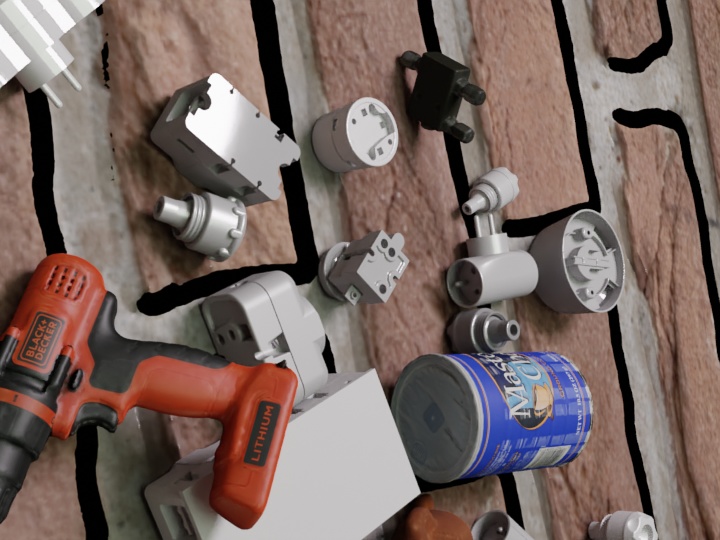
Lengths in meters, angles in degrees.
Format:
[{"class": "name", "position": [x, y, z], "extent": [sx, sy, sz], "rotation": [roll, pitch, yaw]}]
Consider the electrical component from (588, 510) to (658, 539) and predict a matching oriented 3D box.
[{"class": "electrical component", "position": [0.250, 0.253, 1.034], "extent": [0.043, 0.062, 0.043], "rotation": [7, 80, -41]}]

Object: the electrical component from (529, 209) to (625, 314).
[{"class": "electrical component", "position": [0.212, -0.005, 1.031], "extent": [0.099, 0.064, 0.099], "rotation": [6, 77, -29]}]

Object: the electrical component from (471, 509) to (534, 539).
[{"class": "electrical component", "position": [0.137, 0.251, 0.946], "extent": [0.081, 0.043, 0.043], "rotation": [45, 57, -28]}]

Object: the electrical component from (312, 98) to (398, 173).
[{"class": "electrical component", "position": [-0.005, -0.107, 0.866], "extent": [0.055, 0.047, 0.055], "rotation": [7, 80, -41]}]

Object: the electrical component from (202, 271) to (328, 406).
[{"class": "electrical component", "position": [-0.066, 0.052, 0.786], "extent": [0.059, 0.054, 0.095], "rotation": [-28, 103, -40]}]

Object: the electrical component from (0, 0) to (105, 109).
[{"class": "electrical component", "position": [-0.209, -0.138, 0.686], "extent": [0.073, 0.052, 0.138], "rotation": [53, 54, -23]}]

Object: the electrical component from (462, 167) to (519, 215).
[{"class": "electrical component", "position": [0.116, -0.068, 0.978], "extent": [0.061, 0.035, 0.035], "rotation": [-34, 107, -36]}]

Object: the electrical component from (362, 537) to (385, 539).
[{"class": "electrical component", "position": [-0.002, 0.267, 0.805], "extent": [0.063, 0.079, 0.121], "rotation": [0, 83, -20]}]

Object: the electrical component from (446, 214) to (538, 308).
[{"class": "electrical component", "position": [0.116, -0.011, 0.964], "extent": [0.077, 0.043, 0.079], "rotation": [-9, 91, -42]}]

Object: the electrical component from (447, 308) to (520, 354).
[{"class": "electrical component", "position": [0.110, 0.054, 0.937], "extent": [0.043, 0.062, 0.043], "rotation": [7, 79, -41]}]

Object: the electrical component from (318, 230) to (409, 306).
[{"class": "electrical component", "position": [0.000, 0.000, 0.851], "extent": [0.048, 0.055, 0.066], "rotation": [47, 56, -27]}]

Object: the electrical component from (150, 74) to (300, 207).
[{"class": "electrical component", "position": [-0.099, -0.090, 0.775], "extent": [0.089, 0.056, 0.050], "rotation": [40, 60, -30]}]

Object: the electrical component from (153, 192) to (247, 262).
[{"class": "electrical component", "position": [-0.115, -0.035, 0.762], "extent": [0.062, 0.048, 0.048], "rotation": [19, 72, -32]}]

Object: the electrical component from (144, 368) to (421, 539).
[{"class": "electrical component", "position": [-0.053, 0.159, 0.778], "extent": [0.186, 0.060, 0.105], "rotation": [-28, 103, -40]}]
